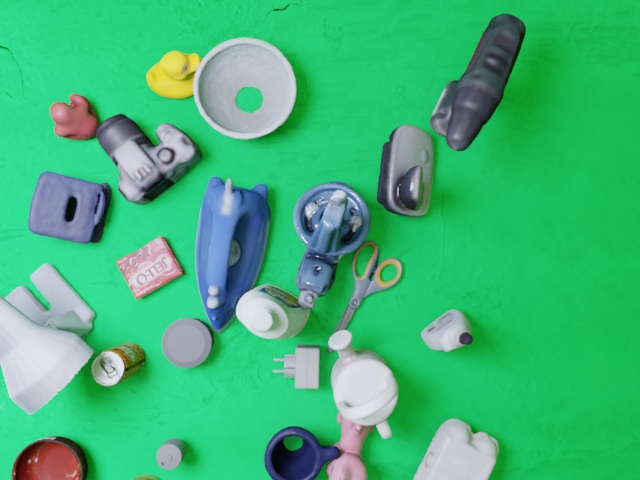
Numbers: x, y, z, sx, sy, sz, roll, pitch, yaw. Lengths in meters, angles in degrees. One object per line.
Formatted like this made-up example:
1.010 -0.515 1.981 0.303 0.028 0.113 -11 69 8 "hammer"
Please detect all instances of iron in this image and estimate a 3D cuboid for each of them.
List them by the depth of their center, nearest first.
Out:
-0.151 0.026 0.907 0.118 0.141 0.258 8 87 -1 "iron"

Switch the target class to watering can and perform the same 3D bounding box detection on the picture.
0.064 0.224 0.877 0.173 0.194 0.101 42 87 1 "watering can"

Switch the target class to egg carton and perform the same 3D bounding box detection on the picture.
0.220 0.374 0.936 0.107 0.069 0.150 26 87 0 "egg carton"

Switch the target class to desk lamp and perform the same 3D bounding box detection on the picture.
-0.427 0.142 0.860 0.118 0.213 0.203 -42 89 -2 "desk lamp"

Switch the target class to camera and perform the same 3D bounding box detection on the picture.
-0.289 -0.149 0.932 0.143 0.100 0.137 -40 89 -2 "camera"

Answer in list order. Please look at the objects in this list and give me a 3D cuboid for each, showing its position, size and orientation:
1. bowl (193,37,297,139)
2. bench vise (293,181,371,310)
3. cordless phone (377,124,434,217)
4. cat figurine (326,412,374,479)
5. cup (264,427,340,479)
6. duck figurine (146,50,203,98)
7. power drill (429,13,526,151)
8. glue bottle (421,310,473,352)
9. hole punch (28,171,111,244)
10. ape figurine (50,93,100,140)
-0.120 -0.243 0.953 0.167 0.074 0.167 0 87 -1 "bowl"
0.020 0.003 0.873 0.121 0.219 0.207 -1 87 -1 "bench vise"
0.147 -0.114 0.898 0.094 0.185 0.148 3 87 -1 "cordless phone"
0.048 0.346 0.909 0.067 0.117 0.128 15 87 0 "cat figurine"
-0.028 0.335 0.920 0.117 0.095 0.092 -6 87 -1 "cup"
-0.239 -0.281 0.947 0.104 0.086 0.077 -14 88 -2 "duck figurine"
0.237 -0.224 0.893 0.075 0.208 0.230 25 87 0 "power drill"
0.208 0.147 0.894 0.078 0.173 0.037 -35 88 -2 "glue bottle"
-0.404 -0.053 0.931 0.101 0.091 0.109 11 87 0 "hole punch"
-0.408 -0.202 0.937 0.076 0.092 0.078 44 88 1 "ape figurine"
